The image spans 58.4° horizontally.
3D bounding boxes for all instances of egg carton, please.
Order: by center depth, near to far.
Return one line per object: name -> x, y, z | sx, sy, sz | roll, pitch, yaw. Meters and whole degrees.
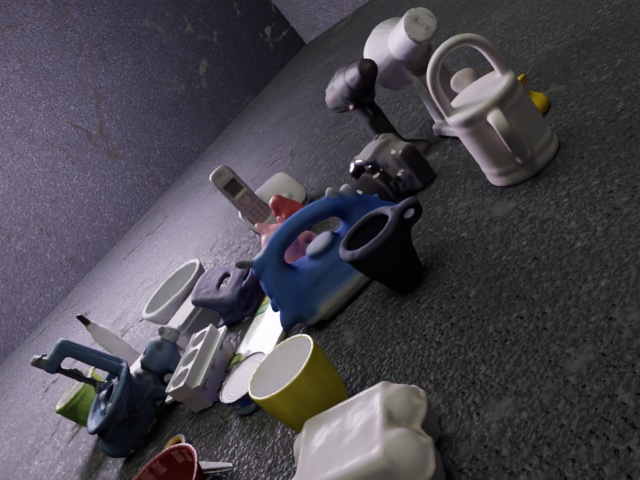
egg carton -> 0.038, 0.194, 0.505 | 0.150, 0.069, 0.107 | -34, 23, 22

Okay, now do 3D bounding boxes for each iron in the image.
iron -> 0.008, 0.003, 0.824 | 0.258, 0.142, 0.118 | -44, 21, -3

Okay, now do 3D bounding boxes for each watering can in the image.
watering can -> 0.207, -0.172, 0.731 | 0.101, 0.194, 0.172 | -44, 21, -2

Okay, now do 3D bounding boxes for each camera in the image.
camera -> 0.089, -0.100, 0.934 | 0.137, 0.101, 0.142 | -49, 22, -15

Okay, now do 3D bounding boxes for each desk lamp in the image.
desk lamp -> 0.185, -0.288, 0.966 | 0.118, 0.214, 0.202 | -45, 21, -5

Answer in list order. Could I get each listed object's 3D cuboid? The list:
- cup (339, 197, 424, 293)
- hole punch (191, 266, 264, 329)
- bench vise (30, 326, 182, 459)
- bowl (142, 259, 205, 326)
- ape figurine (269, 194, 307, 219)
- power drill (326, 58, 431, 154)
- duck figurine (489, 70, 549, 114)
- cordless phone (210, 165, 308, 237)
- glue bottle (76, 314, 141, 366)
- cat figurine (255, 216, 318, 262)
cup -> 0.096, 0.011, 0.718 | 0.118, 0.095, 0.091 | -41, 21, 6
hole punch -> -0.163, 0.089, 1.033 | 0.101, 0.091, 0.109 | -29, 25, 31
bench vise -> -0.328, 0.209, 0.916 | 0.121, 0.220, 0.208 | -17, 33, 49
bowl -> -0.293, 0.125, 1.219 | 0.167, 0.075, 0.167 | -36, 22, 17
ape figurine -> -0.063, -0.054, 1.128 | 0.076, 0.092, 0.078 | -20, 31, 45
power drill -> 0.096, -0.223, 1.006 | 0.076, 0.209, 0.229 | -46, 21, -7
duck figurine -> 0.272, -0.212, 0.843 | 0.077, 0.086, 0.104 | -52, 23, -21
cordless phone -> -0.130, -0.108, 1.221 | 0.148, 0.185, 0.094 | -48, 22, -13
glue bottle -> -0.420, 0.206, 1.152 | 0.037, 0.173, 0.078 | -52, 23, -22
cat figurine -> -0.059, 0.001, 0.979 | 0.067, 0.118, 0.127 | -35, 22, 19
